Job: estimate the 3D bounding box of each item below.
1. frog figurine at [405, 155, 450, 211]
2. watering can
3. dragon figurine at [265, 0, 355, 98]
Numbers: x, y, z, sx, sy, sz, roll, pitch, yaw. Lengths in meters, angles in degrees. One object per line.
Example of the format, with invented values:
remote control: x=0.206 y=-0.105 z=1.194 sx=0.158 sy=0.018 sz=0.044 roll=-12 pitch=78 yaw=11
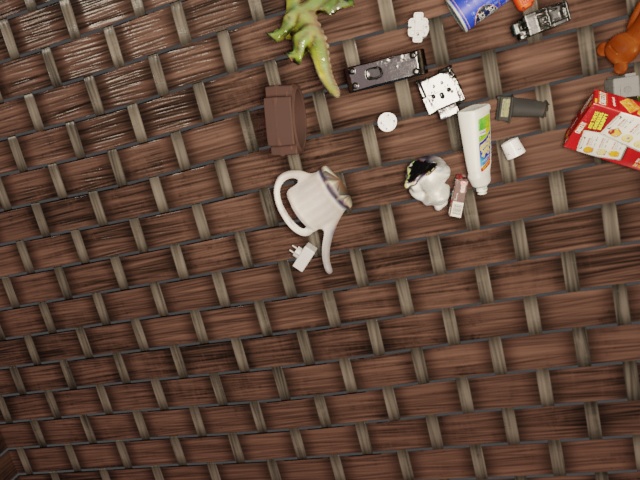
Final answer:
frog figurine: x=0.332 y=-0.169 z=1.525 sx=0.136 sy=0.125 sz=0.157 roll=-47 pitch=128 yaw=12
watering can: x=0.005 y=-0.081 z=1.603 sx=0.222 sy=0.105 sz=0.347 roll=-33 pitch=95 yaw=18
dragon figurine: x=-0.009 y=-0.610 z=1.445 sx=0.240 sy=0.122 sz=0.414 roll=-47 pitch=76 yaw=14
